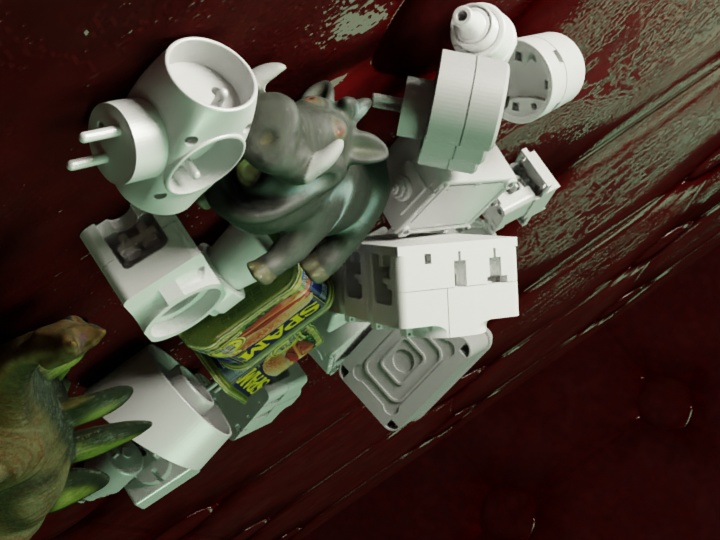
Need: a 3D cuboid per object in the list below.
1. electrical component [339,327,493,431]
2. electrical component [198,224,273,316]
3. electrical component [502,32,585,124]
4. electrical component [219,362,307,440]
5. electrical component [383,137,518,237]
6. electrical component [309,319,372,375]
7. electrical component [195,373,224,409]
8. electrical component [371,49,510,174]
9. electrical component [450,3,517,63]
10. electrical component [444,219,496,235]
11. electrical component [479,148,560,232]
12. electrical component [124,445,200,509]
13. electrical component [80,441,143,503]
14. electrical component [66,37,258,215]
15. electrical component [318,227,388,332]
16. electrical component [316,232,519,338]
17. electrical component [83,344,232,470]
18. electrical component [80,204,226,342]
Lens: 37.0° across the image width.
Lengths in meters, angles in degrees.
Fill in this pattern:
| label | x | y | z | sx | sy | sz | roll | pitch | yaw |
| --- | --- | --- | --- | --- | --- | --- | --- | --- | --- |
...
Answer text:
| label | x | y | z | sx | sy | sz | roll | pitch | yaw |
| --- | --- | --- | --- | --- | --- | --- | --- | --- | --- |
| electrical component | 0.048 | 0.071 | 0.914 | 0.113 | 0.078 | 0.057 | -49 | 165 | 25 |
| electrical component | -0.082 | -0.003 | 0.683 | 0.055 | 0.045 | 0.045 | -37 | 165 | 7 |
| electrical component | 0.117 | -0.130 | 0.716 | 0.047 | 0.055 | 0.055 | -26 | 163 | -44 |
| electrical component | -0.093 | 0.109 | 0.993 | 0.056 | 0.050 | 0.089 | -21 | 159 | -42 |
| electrical component | 0.051 | -0.067 | 0.761 | 0.096 | 0.061 | 0.061 | -8 | 151 | -44 |
| electrical component | -0.010 | 0.033 | 0.935 | 0.096 | 0.061 | 0.061 | -39 | 167 | -17 |
| electrical component | -0.141 | 0.112 | 0.905 | 0.076 | 0.047 | 0.083 | -38 | 165 | 7 |
| electrical component | 0.043 | -0.096 | 0.649 | 0.138 | 0.074 | 0.052 | 88 | 13 | -87 |
| electrical component | 0.068 | -0.138 | 0.620 | 0.035 | 0.035 | 0.061 | -40 | 162 | 15 |
| electrical component | 0.102 | -0.019 | 1.024 | 0.055 | 0.055 | 0.047 | -34 | 169 | -7 |
| electrical component | 0.138 | -0.069 | 0.974 | 0.064 | 0.042 | 0.081 | -26 | 162 | -19 |
| electrical component | -0.193 | 0.182 | 1.002 | 0.066 | 0.047 | 0.076 | -33 | 165 | -10 |
| electrical component | -0.223 | 0.177 | 0.937 | 0.078 | 0.040 | 0.040 | -43 | 163 | 26 |
| electrical component | -0.094 | -0.060 | 0.483 | 0.079 | 0.044 | 0.077 | -21 | 159 | -42 |
| electrical component | 0.000 | 0.000 | 0.870 | 0.083 | 0.047 | 0.075 | -30 | 164 | -20 |
| electrical component | 0.037 | 0.008 | 0.767 | 0.089 | 0.061 | 0.150 | -5 | -175 | -22 |
| electrical component | -0.144 | 0.103 | 0.782 | 0.064 | 0.099 | 0.099 | -42 | 165 | -1 |
| electrical component | -0.113 | 0.002 | 0.610 | 0.050 | 0.055 | 0.089 | -33 | 165 | -8 |
